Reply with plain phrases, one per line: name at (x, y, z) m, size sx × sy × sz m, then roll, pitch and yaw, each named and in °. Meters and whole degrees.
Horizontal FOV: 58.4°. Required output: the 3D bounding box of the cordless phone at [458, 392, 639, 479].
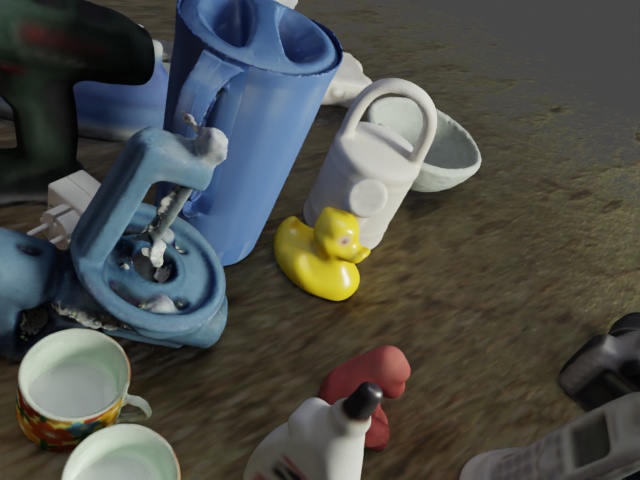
cordless phone at (0.172, 0.195, 0.400) m, size 0.094 × 0.185 × 0.147 m, roll 22°, pitch 41°, yaw -5°

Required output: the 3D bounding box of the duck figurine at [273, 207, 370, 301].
duck figurine at (0.005, 0.002, 0.590) m, size 0.104 × 0.086 × 0.078 m, roll 37°, pitch 42°, yaw 12°

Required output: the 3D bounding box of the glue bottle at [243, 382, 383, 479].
glue bottle at (0.001, 0.140, 0.378) m, size 0.078 × 0.173 × 0.037 m, roll 39°, pitch 43°, yaw 14°

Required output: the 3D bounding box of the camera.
camera at (0.356, 0.140, 0.615) m, size 0.143 × 0.100 × 0.137 m, roll 40°, pitch 43°, yaw 15°

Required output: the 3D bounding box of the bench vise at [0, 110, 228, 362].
bench vise at (-0.151, 0.010, 0.400) m, size 0.208 × 0.219 × 0.121 m, roll -9°, pitch 51°, yaw -33°

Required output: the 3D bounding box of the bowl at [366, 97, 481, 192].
bowl at (0.129, -0.119, 0.786) m, size 0.168 × 0.074 × 0.167 m, roll 14°, pitch 42°, yaw -13°

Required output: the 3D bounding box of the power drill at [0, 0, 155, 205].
power drill at (-0.265, -0.129, 0.494) m, size 0.230 × 0.208 × 0.075 m, roll -9°, pitch 52°, yaw -33°

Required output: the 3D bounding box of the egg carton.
egg carton at (0.004, -0.231, 0.842) m, size 0.151 × 0.069 × 0.107 m, roll 0°, pitch 47°, yaw -27°

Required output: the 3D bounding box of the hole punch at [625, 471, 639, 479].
hole punch at (0.291, 0.206, 0.520) m, size 0.101 × 0.091 × 0.108 m, roll -1°, pitch 48°, yaw -27°

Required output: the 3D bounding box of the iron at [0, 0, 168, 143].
iron at (-0.258, -0.199, 0.621) m, size 0.259 × 0.141 × 0.118 m, roll 13°, pitch 43°, yaw -15°

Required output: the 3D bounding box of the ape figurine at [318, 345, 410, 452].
ape figurine at (0.044, 0.124, 0.479) m, size 0.076 × 0.092 × 0.078 m, roll 32°, pitch 41°, yaw 6°

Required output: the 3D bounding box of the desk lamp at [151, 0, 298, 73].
desk lamp at (-0.140, -0.295, 0.725) m, size 0.204 × 0.213 × 0.117 m, roll 3°, pitch 46°, yaw -24°

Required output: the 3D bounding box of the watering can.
watering can at (0.059, -0.080, 0.619) m, size 0.101 × 0.194 × 0.172 m, roll 7°, pitch 44°, yaw -20°
